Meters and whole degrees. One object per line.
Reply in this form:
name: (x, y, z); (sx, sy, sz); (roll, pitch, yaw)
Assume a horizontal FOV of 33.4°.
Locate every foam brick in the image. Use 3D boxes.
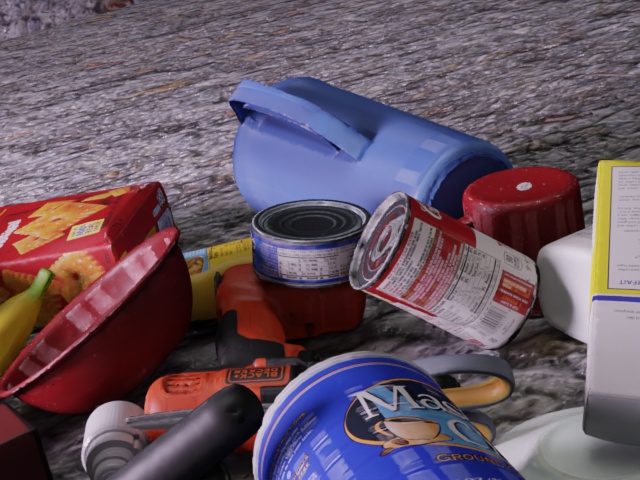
foam brick: (-0.172, 0.135, 0.567); (0.051, 0.078, 0.053); (-24, 22, -29)

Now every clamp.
clamp: (-0.114, 0.140, 0.490); (0.209, 0.036, 0.165); (-29, -16, -28)

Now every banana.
banana: (-0.238, 0.087, 0.752); (0.037, 0.070, 0.197); (21, 26, -6)

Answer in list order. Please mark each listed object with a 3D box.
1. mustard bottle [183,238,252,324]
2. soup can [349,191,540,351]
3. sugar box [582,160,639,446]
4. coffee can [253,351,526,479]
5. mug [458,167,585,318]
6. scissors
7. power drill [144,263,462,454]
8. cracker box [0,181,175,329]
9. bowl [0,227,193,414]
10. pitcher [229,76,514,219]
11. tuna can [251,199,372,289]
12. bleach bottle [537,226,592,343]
mustard bottle: (-0.082, 0.032, 0.814); (0.191, 0.058, 0.096); (-12, 13, -2)
soup can: (0.079, 0.021, 0.677); (0.102, 0.068, 0.068); (26, 14, -15)
sugar box: (0.190, 0.030, 0.568); (0.093, 0.048, 0.176); (5, 47, 14)
coffee can: (0.037, 0.122, 0.458); (0.102, 0.103, 0.140); (-16, 21, -12)
mug: (0.134, 0.001, 0.751); (0.117, 0.081, 0.093); (-15, 21, -10)
scissors: (0.007, 0.100, 0.571); (0.202, 0.096, 0.016); (-14, 47, 14)
power drill: (-0.007, 0.071, 0.676); (0.184, 0.057, 0.187); (-2, 20, 3)
cracker box: (-0.248, 0.016, 0.926); (0.214, 0.072, 0.164); (-8, 20, 10)
bowl: (-0.138, 0.064, 0.714); (0.162, 0.055, 0.162); (-38, 13, 11)
pitcher: (0.036, -0.056, 0.869); (0.149, 0.145, 0.243); (-14, 23, -32)
tuna can: (-0.005, 0.001, 0.730); (0.086, 0.034, 0.086); (-2, 22, 1)
bleach bottle: (0.266, -0.001, 0.720); (0.250, 0.068, 0.103); (-21, 23, -31)
